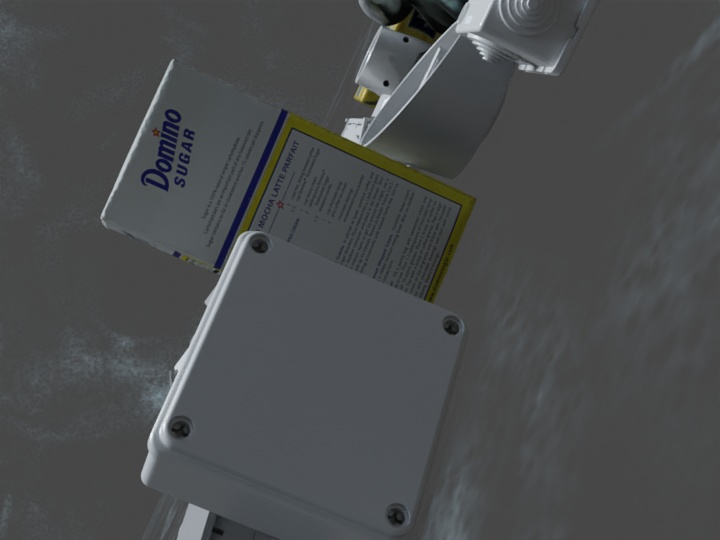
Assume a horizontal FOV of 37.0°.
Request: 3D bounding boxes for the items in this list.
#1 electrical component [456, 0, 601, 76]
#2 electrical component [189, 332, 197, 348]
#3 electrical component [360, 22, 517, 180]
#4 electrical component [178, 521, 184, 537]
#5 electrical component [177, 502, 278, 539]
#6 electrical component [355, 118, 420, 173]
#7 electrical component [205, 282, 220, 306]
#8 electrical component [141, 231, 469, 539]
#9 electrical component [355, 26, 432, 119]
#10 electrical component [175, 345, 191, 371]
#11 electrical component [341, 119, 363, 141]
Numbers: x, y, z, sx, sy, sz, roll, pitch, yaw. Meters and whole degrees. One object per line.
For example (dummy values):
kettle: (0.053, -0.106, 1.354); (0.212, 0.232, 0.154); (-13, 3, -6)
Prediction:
electrical component: (0.092, -0.150, 0.546); (0.099, 0.048, 0.099); (-104, 39, -78)
electrical component: (-0.048, 0.079, 0.588); (0.108, 0.108, 0.060); (124, 162, -52)
electrical component: (0.049, -0.104, 0.636); (0.099, 0.064, 0.099); (-156, 90, -83)
electrical component: (-0.108, 0.202, 0.813); (0.073, 0.052, 0.138); (132, 161, -67)
electrical component: (-0.074, 0.163, 0.665); (0.186, 0.060, 0.105); (-82, 18, -66)
electrical component: (0.017, -0.066, 0.789); (0.063, 0.042, 0.081); (-114, 34, -66)
electrical component: (-0.062, 0.027, 0.858); (0.060, 0.108, 0.108); (-60, 7, -1)
electrical component: (-0.021, 0.055, 0.454); (0.056, 0.109, 0.108); (121, 171, -57)
electrical component: (0.033, -0.117, 0.748); (0.043, 0.077, 0.079); (-157, 91, -83)
electrical component: (-0.093, 0.082, 0.901); (0.060, 0.108, 0.108); (-59, 7, 0)
electrical component: (0.013, -0.082, 0.869); (0.061, 0.061, 0.096); (-65, 15, 2)
